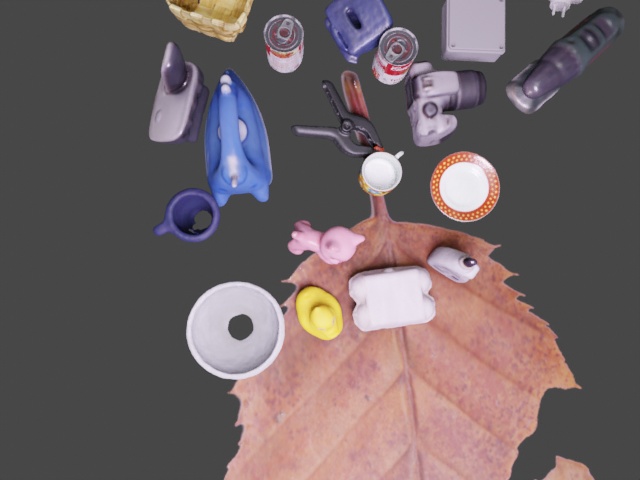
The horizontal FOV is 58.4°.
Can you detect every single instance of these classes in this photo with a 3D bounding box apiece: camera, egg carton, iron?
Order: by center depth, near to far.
[{"bbox_3d":[-0.152,-0.194,0.991,0.118,0.141,0.258,-7,87,-3],"label":"iron"},{"bbox_3d":[0.128,0.102,1.021,0.150,0.069,0.107,-9,87,-3],"label":"egg carton"},{"bbox_3d":[0.231,-0.254,1.033,0.137,0.100,0.143,-7,87,-3],"label":"camera"}]

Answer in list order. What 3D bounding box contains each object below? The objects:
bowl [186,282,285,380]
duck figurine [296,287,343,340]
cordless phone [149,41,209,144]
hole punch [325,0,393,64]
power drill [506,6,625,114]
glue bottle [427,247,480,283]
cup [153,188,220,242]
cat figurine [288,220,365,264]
[{"bbox_3d":[-0.144,0.155,1.002,0.167,0.074,0.167,0,86,-3],"label":"bowl"},{"bbox_3d":[0.000,0.130,1.005,0.077,0.086,0.104,-34,88,-4],"label":"duck figurine"},{"bbox_3d":[-0.254,-0.245,0.968,0.094,0.185,0.148,9,86,-2],"label":"cordless phone"},{"bbox_3d":[0.069,-0.395,1.039,0.101,0.091,0.109,-31,88,-4],"label":"hole punch"},{"bbox_3d":[0.406,-0.295,0.990,0.230,0.208,0.075,-42,89,-4],"label":"power drill"},{"bbox_3d":[0.237,0.041,0.978,0.078,0.173,0.037,35,86,0],"label":"glue bottle"},{"bbox_3d":[-0.227,-0.033,1.000,0.118,0.095,0.092,-25,88,-4],"label":"cup"},{"bbox_3d":[0.009,0.004,0.998,0.128,0.117,0.067,14,86,-1],"label":"cat figurine"}]
